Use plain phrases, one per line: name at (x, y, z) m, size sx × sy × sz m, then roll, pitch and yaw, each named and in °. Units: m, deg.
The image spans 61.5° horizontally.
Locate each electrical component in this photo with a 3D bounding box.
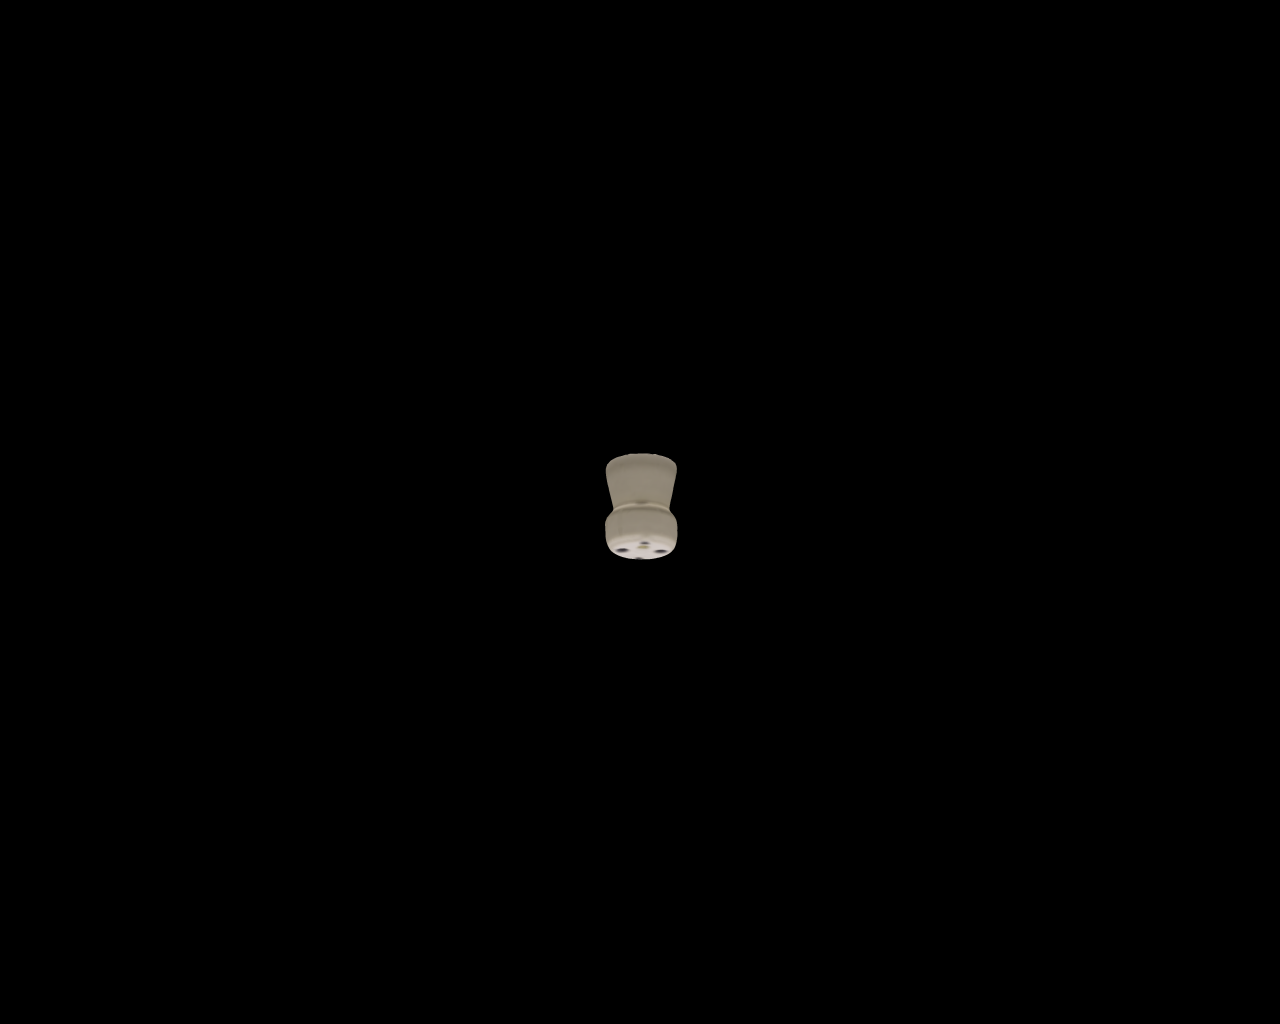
electrical component at (0.001, -0.003, 0.650) m, size 0.045 × 0.055 × 0.044 m, roll 0°, pitch -19°, yaw 0°
